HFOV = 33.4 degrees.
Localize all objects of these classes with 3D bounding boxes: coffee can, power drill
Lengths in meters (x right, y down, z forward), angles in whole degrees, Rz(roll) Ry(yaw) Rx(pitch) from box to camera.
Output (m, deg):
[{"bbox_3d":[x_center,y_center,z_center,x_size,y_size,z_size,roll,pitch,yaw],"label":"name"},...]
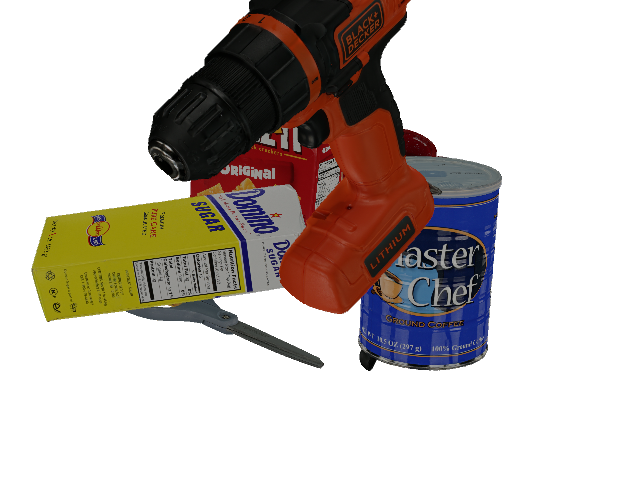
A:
[{"bbox_3d":[0.082,0.015,0.819,0.103,0.140,0.103,1,17,-1],"label":"coffee can"},{"bbox_3d":[-0.002,-0.047,0.562,0.057,0.187,0.184,28,60,31],"label":"power drill"}]

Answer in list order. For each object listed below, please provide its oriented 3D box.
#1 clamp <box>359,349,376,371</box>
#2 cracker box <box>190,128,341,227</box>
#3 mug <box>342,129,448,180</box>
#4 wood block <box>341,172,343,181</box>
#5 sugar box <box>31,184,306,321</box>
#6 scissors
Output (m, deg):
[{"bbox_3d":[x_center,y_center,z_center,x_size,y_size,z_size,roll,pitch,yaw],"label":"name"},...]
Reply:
[{"bbox_3d":[0.102,0.075,1.183,0.120,0.171,0.039,5,-43,-5],"label":"clamp"},{"bbox_3d":[-0.064,-0.067,1.198,0.164,0.214,0.072,16,23,26],"label":"cracker box"},{"bbox_3d":[0.074,-0.052,1.014,0.117,0.081,0.093,-5,33,-7],"label":"mug"},{"bbox_3d":[0.027,-0.028,1.408,0.090,0.090,0.206,-2,27,-6],"label":"wood block"},{"bbox_3d":[-0.097,0.005,0.715,0.176,0.048,0.093,-11,25,-4],"label":"sugar box"},{"bbox_3d":[-0.081,0.059,0.909,0.202,0.016,0.096,14,26,12],"label":"scissors"}]
